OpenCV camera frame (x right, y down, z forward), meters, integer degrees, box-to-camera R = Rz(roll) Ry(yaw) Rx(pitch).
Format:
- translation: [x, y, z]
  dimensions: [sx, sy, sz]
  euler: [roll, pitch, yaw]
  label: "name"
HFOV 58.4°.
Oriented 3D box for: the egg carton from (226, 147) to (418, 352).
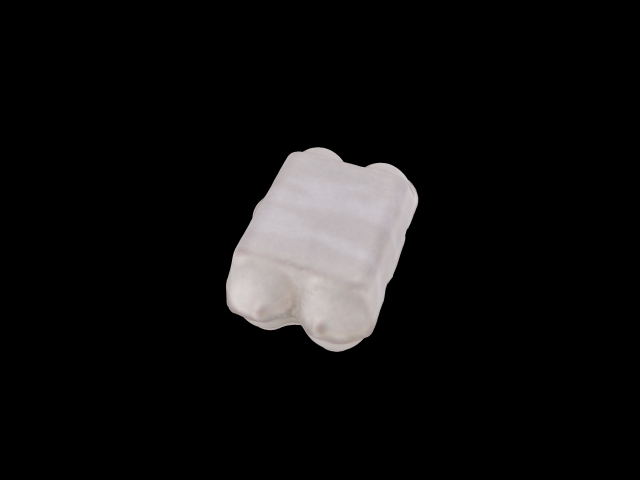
- translation: [0.004, 0.001, 0.400]
  dimensions: [0.107, 0.069, 0.150]
  euler: [15, 54, 12]
  label: "egg carton"
